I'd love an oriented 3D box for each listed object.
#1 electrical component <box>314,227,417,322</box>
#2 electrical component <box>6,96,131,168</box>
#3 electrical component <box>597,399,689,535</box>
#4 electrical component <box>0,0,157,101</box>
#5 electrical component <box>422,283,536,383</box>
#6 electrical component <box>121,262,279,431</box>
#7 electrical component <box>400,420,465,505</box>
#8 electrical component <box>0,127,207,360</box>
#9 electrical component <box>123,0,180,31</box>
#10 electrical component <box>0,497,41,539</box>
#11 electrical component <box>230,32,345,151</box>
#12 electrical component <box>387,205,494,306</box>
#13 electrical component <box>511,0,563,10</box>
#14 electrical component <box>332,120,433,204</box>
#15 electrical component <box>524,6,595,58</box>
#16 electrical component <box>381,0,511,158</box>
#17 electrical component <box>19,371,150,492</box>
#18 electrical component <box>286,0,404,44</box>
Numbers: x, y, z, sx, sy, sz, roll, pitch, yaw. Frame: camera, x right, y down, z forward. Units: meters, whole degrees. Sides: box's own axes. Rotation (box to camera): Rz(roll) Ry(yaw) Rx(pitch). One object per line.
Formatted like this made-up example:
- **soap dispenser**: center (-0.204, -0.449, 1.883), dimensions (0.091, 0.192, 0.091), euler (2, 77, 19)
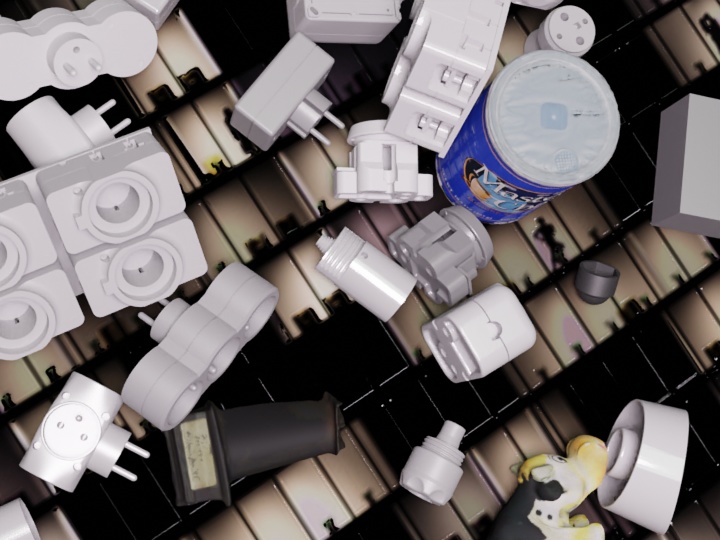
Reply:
- **electrical component**: center (0.000, 0.000, 0.850), dimensions (0.081, 0.043, 0.043), euler (37, 75, -4)
- **electrical component**: center (-0.214, -0.099, 0.822), dimensions (0.079, 0.044, 0.077), euler (-39, 90, -15)
- **electrical component**: center (0.229, 0.153, 0.846), dimensions (0.064, 0.099, 0.099), euler (19, 77, -1)
- **electrical component**: center (-0.216, -0.160, 0.801), dimensions (0.138, 0.074, 0.052), euler (-18, 128, -27)
- **electrical component**: center (0.094, 0.048, 0.835), dimensions (0.059, 0.095, 0.053), euler (-30, 88, -15)
- **electrical component**: center (-0.131, 0.046, 0.803), dimensions (0.074, 0.052, 0.138), euler (34, 64, 13)
- **electrical component**: center (0.061, 0.148, 0.838), dimensions (0.043, 0.043, 0.062), euler (30, 75, -5)
- **electrical component**: center (-0.215, -0.014, 0.773), dimensions (0.186, 0.060, 0.105), euler (-23, 122, -14)
- **electrical component**: center (-0.155, -0.245, 0.843), dimensions (0.047, 0.076, 0.083), euler (33, 76, -5)
- **electrical component**: center (-0.271, 0.198, 0.760), dimensions (0.081, 0.043, 0.043), euler (-24, 86, -15)
- **electrical component**: center (-0.048, -0.130, 0.860), dimensions (0.076, 0.047, 0.083), euler (38, 75, -3)
- **electrical component**: center (0.068, -0.015, 0.856), dimensions (0.057, 0.058, 0.078), euler (-36, 54, -17)
- **electrical component**: center (0.158, -0.267, 0.924), dimensions (0.080, 0.051, 0.080), euler (2, 80, -11)
- **electrical component**: center (0.018, -0.086, 0.862), dimensions (0.078, 0.058, 0.057), euler (1, 83, -12)
- **electrical component**: center (0.169, -0.194, 0.912), dimensions (0.045, 0.055, 0.045), euler (2, 80, -11)
- **electrical component**: center (0.073, -0.197, 0.838), dimensions (0.060, 0.105, 0.186), euler (20, 56, -5)
- **electrical component**: center (-0.194, 0.126, 0.788), dimensions (0.079, 0.044, 0.077), euler (29, 76, -6)
- **electrical component**: center (-0.010, -0.222, 0.880), dimensions (0.096, 0.061, 0.061), euler (-3, 81, -20)
